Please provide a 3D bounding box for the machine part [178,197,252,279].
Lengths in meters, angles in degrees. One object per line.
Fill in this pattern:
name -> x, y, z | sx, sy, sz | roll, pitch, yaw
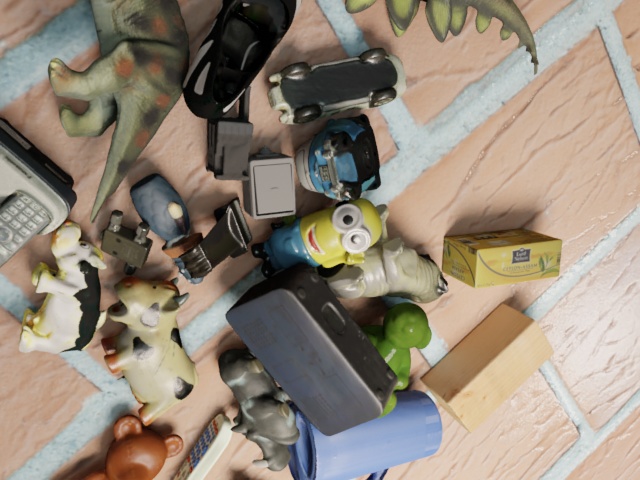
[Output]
machine part -> -0.131, 0.001, 0.706 | 0.039, 0.139, 0.084 | 1, 115, 22

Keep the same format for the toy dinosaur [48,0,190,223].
toy dinosaur -> -0.214, -0.231, 0.613 | 0.192, 0.131, 0.404 | -11, 114, -18

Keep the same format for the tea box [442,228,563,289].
tea box -> 0.301, 0.028, 0.892 | 0.170, 0.098, 0.068 | -4, 105, -19

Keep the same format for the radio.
radio -> -0.008, 0.148, 0.729 | 0.131, 0.073, 0.229 | -33, 100, 36

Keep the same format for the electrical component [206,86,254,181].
electrical component -> -0.116, -0.139, 0.692 | 0.048, 0.075, 0.119 | -2, 110, -23

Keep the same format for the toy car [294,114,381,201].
toy car -> 0.018, -0.105, 0.735 | 0.103, 0.162, 0.109 | -6, 110, 26

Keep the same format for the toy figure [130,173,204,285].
toy figure -> -0.189, -0.011, 0.704 | 0.058, 0.064, 0.154 | -33, 114, -14

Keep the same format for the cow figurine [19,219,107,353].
cow figurine -> -0.308, 0.061, 0.673 | 0.098, 0.068, 0.167 | 17, 101, -30

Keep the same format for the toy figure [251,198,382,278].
toy figure -> -0.003, -0.006, 0.745 | 0.180, 0.089, 0.082 | -20, 120, 22

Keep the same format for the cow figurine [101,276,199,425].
cow figurine -> -0.221, 0.135, 0.718 | 0.127, 0.086, 0.194 | -27, 117, -20

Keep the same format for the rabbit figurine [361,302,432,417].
rabbit figurine -> 0.115, 0.162, 0.817 | 0.159, 0.121, 0.170 | -20, 149, -54

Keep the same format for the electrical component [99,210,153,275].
electrical component -> -0.251, 0.006, 0.691 | 0.063, 0.021, 0.094 | 25, 129, -7

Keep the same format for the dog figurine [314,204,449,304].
dog figurine -> 0.092, 0.062, 0.827 | 0.172, 0.121, 0.190 | -22, 135, 20

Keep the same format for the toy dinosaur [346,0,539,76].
toy dinosaur -> 0.136, -0.376, 0.719 | 0.471, 0.105, 0.198 | 19, 104, -16

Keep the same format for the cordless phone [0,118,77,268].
cordless phone -> -0.389, -0.037, 0.610 | 0.184, 0.089, 0.146 | -44, 116, -1

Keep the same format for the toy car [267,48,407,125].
toy car -> 0.025, -0.210, 0.738 | 0.202, 0.056, 0.073 | -16, 93, -16

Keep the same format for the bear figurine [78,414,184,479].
bear figurine -> -0.279, 0.352, 0.734 | 0.120, 0.132, 0.196 | 41, 93, -28

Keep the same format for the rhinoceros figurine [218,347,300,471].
rhinoceros figurine -> -0.087, 0.244, 0.781 | 0.112, 0.073, 0.190 | -23, 95, 17

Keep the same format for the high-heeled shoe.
high-heeled shoe -> -0.078, -0.249, 0.639 | 0.086, 0.145, 0.248 | 37, 91, -27
